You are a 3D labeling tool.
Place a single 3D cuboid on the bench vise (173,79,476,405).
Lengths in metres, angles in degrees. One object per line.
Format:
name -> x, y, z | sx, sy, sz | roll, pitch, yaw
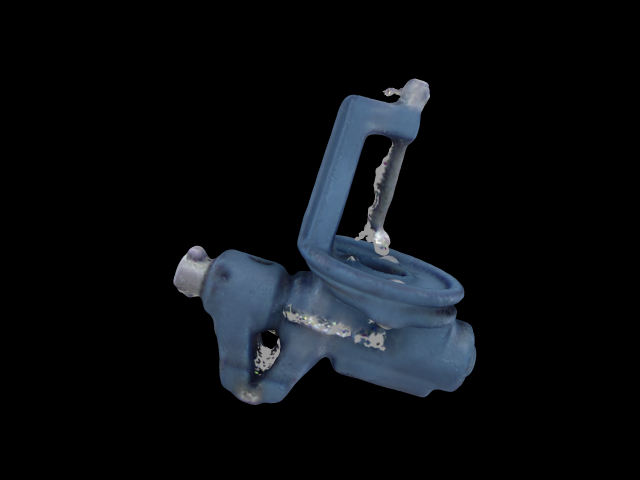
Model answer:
bench vise -> 0.007, 0.004, 0.389 | 0.208, 0.220, 0.121 | -3, 12, -15
